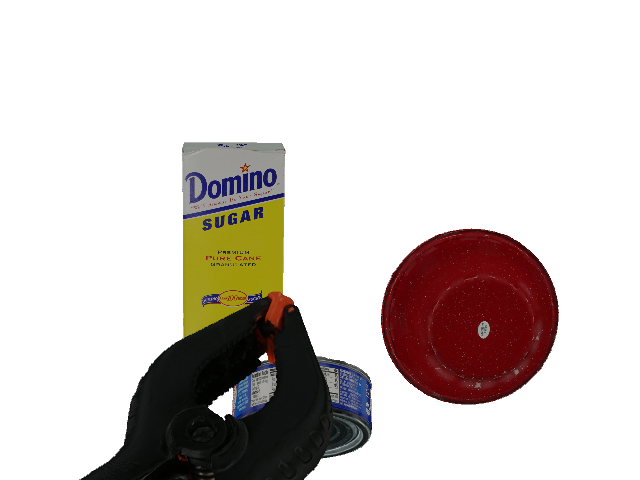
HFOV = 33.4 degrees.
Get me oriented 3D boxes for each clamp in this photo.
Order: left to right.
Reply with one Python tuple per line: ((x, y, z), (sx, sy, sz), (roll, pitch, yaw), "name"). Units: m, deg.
((-0.035, 0.089, 0.392), (0.120, 0.039, 0.171), (24, 49, 17), "clamp")

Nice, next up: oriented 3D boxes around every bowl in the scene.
((0.136, 0.072, 0.936), (0.162, 0.162, 0.055), (0, 7, -3), "bowl")

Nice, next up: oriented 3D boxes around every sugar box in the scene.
((-0.079, 0.001, 0.966), (0.093, 0.176, 0.048), (-1, 15, -5), "sugar box")

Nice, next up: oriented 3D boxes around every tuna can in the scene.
((-0.011, 0.103, 0.644), (0.086, 0.034, 0.086), (0, -31, 0), "tuna can")
